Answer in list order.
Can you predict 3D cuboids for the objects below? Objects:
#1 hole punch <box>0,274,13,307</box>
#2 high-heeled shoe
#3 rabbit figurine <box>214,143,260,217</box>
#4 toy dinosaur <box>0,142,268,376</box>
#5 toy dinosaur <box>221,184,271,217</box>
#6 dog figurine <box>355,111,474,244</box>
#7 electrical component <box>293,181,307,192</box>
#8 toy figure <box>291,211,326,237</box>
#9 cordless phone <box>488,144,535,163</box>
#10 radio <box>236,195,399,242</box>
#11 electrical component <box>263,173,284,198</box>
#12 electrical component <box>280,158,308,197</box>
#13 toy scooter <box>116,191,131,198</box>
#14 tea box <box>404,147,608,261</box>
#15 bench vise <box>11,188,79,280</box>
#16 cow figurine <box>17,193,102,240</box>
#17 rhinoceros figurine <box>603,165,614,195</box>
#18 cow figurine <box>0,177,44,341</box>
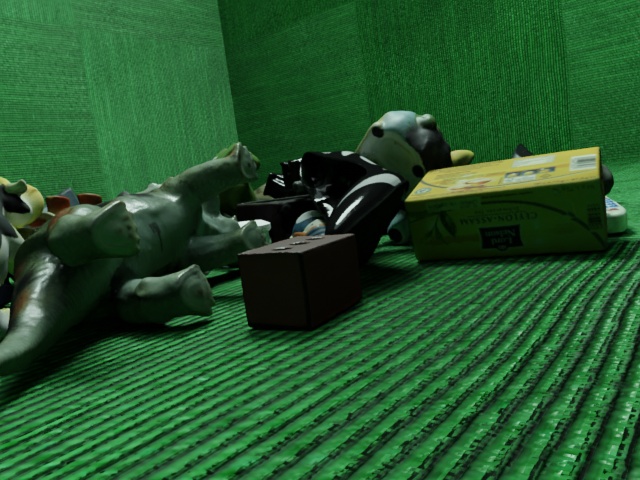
[{"bbox_3d":[-0.399,0.051,0.579,0.142,0.092,0.115,-6,-23,37],"label":"hole punch"},{"bbox_3d":[0.008,-0.051,0.532,0.145,0.086,0.248,27,16,14],"label":"high-heeled shoe"},{"bbox_3d":[-0.131,-0.055,0.908,0.159,0.170,0.121,-55,21,-21],"label":"rabbit figurine"},{"bbox_3d":[-0.166,0.013,0.457,0.192,0.131,0.405,-18,5,27],"label":"toy dinosaur"},{"bbox_3d":[-0.207,-0.045,1.052,0.471,0.105,0.199,-16,12,-16],"label":"toy dinosaur"},{"bbox_3d":[0.135,-0.109,0.708,0.109,0.191,0.219,33,47,17],"label":"dog figurine"},{"bbox_3d":[0.022,-0.083,0.741,0.078,0.045,0.102,-32,-10,35],"label":"electrical component"},{"bbox_3d":[-0.002,0.000,0.604,0.064,0.058,0.154,-45,10,0],"label":"toy figure"},{"bbox_3d":[0.205,-0.044,0.709,0.184,0.088,0.147,-22,15,16],"label":"cordless phone"},{"bbox_3d":[0.003,-0.035,0.809,0.229,0.073,0.131,-11,7,-26],"label":"radio"},{"bbox_3d":[-0.036,-0.079,0.975,0.119,0.047,0.075,29,19,24],"label":"electrical component"},{"bbox_3d":[0.001,-0.077,0.913,0.115,0.134,0.058,-14,8,-23],"label":"electrical component"},{"bbox_3d":[-0.188,-0.017,0.763,0.135,0.075,0.183,8,-15,22],"label":"toy scooter"},{"bbox_3d":[0.178,-0.033,0.515,0.170,0.068,0.098,-5,22,31],"label":"tea box"},{"bbox_3d":[-0.440,0.019,0.731,0.224,0.128,0.240,13,40,46],"label":"bench vise"},{"bbox_3d":[-0.267,0.014,0.598,0.086,0.127,0.195,-6,-8,14],"label":"cow figurine"},{"bbox_3d":[0.334,-0.079,0.804,0.190,0.073,0.112,-8,5,2],"label":"rhinoceros figurine"},{"bbox_3d":[-0.282,-0.004,0.443,0.068,0.098,0.167,-4,50,-6],"label":"cow figurine"}]
